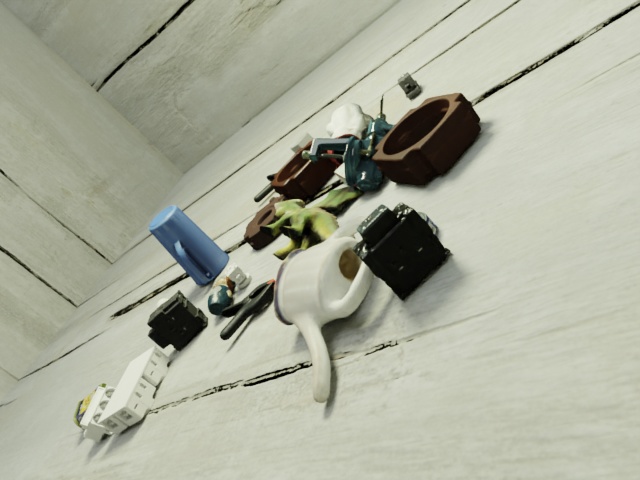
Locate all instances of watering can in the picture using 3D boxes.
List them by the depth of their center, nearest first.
[{"bbox_3d":[-0.003,0.107,0.894,0.222,0.103,0.355,-19,40,48],"label":"watering can"}]

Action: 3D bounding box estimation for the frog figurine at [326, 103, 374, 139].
[{"bbox_3d":[0.074,-0.333,1.541,0.137,0.120,0.162,1,34,36],"label":"frog figurine"}]

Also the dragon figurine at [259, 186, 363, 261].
[{"bbox_3d":[0.004,-0.061,1.205,0.410,0.120,0.247,2,41,50],"label":"dragon figurine"}]
